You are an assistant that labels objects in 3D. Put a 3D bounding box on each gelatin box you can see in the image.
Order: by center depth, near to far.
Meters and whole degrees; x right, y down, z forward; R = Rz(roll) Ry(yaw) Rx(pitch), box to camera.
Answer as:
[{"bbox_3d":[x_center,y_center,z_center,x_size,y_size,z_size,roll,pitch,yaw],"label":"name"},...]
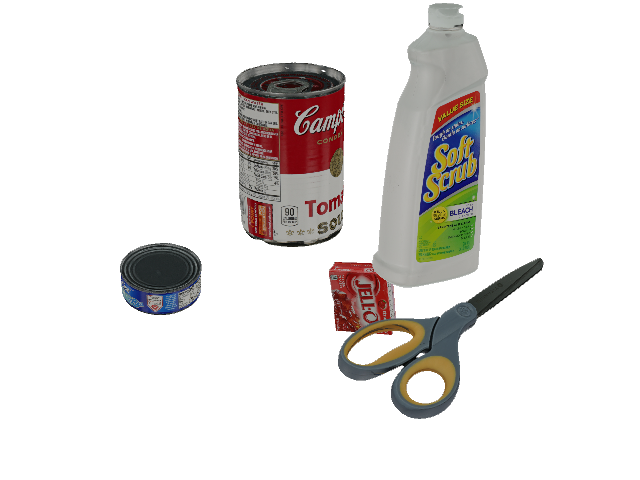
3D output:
[{"bbox_3d":[0.052,0.071,1.312,0.073,0.089,0.030,3,29,18],"label":"gelatin box"}]

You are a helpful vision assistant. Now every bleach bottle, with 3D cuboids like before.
[{"bbox_3d":[0.102,-0.088,0.977,0.102,0.251,0.068,-11,24,-26],"label":"bleach bottle"}]

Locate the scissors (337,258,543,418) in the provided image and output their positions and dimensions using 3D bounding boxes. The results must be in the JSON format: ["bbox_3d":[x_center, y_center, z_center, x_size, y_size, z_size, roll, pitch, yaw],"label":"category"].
[{"bbox_3d":[0.110,0.072,0.790,0.201,0.016,0.096,-17,49,-22],"label":"scissors"}]

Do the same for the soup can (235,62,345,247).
[{"bbox_3d":[-0.019,-0.055,0.681,0.068,0.102,0.068,0,24,0],"label":"soup can"}]

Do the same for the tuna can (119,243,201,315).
[{"bbox_3d":[-0.169,0.041,1.136,0.086,0.034,0.086,3,36,-2],"label":"tuna can"}]
